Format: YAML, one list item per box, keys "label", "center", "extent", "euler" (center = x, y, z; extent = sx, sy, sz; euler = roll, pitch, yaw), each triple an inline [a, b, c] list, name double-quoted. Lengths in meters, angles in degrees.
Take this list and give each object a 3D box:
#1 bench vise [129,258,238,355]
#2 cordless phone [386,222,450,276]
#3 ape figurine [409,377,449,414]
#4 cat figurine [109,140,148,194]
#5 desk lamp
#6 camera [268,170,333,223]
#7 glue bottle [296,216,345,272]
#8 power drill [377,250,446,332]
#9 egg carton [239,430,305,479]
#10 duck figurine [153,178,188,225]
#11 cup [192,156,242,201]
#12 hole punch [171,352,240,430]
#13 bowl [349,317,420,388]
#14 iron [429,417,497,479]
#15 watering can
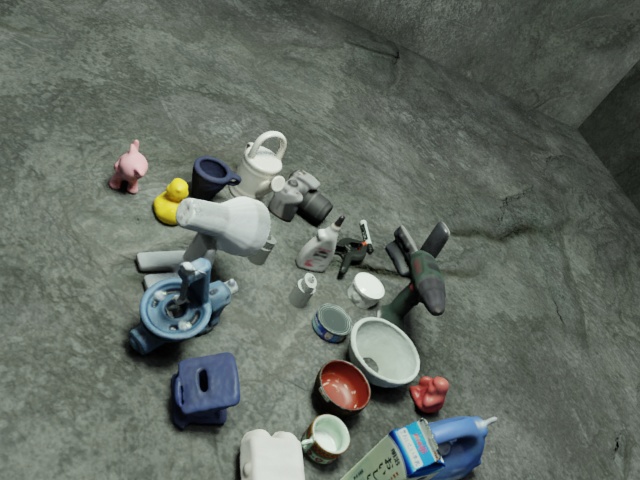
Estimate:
- label: "bench vise"
  center: [-0.227, 0.090, 1.012]
  extent: [0.121, 0.219, 0.208]
  euler: [36, 36, 3]
- label: "cordless phone"
  center: [0.271, 0.000, 1.527]
  extent: [0.094, 0.185, 0.147]
  euler: [0, 48, -38]
- label: "ape figurine"
  center: [0.238, 0.322, 1.212]
  extent: [0.076, 0.092, 0.078]
  euler: [38, 36, 7]
- label: "cat figurine"
  center: [-0.411, -0.167, 1.253]
  extent: [0.067, 0.117, 0.127]
  euler: [16, 40, -23]
- label: "desk lamp"
  center: [-0.224, 0.004, 1.119]
  extent: [0.204, 0.213, 0.117]
  euler: [-2, 49, -39]
- label: "camera"
  center: [-0.038, -0.106, 1.483]
  extent: [0.137, 0.100, 0.143]
  euler: [37, 36, 5]
- label: "glue bottle"
  center: [0.012, 0.005, 1.333]
  extent: [0.078, 0.173, 0.037]
  euler: [10, 42, -28]
- label: "power drill"
  center: [0.212, 0.138, 1.303]
  extent: [0.076, 0.208, 0.229]
  euler: [24, 37, -13]
- label: "egg carton"
  center: [-0.078, 0.379, 0.922]
  extent: [0.107, 0.069, 0.150]
  euler: [14, 40, -24]
- label: "duck figurine"
  center: [-0.320, -0.092, 1.264]
  extent: [0.078, 0.086, 0.104]
  euler: [17, 39, -21]
- label: "cup"
  center: [-0.253, -0.133, 1.355]
  extent: [0.118, 0.095, 0.091]
  euler: [14, 40, -25]
- label: "hole punch"
  center: [-0.194, 0.250, 0.964]
  extent: [0.101, 0.091, 0.108]
  euler: [10, 42, -29]
- label: "bowl"
  center: [0.124, 0.251, 1.220]
  extent: [0.168, 0.074, 0.167]
  euler: [21, 38, -17]
- label: "iron"
  center: [0.218, 0.386, 1.081]
  extent: [0.259, 0.141, 0.118]
  euler: [2, 46, -36]
- label: "watering can"
  center: [-0.140, -0.183, 1.414]
  extent: [0.172, 0.194, 0.101]
  euler: [44, 37, 14]
